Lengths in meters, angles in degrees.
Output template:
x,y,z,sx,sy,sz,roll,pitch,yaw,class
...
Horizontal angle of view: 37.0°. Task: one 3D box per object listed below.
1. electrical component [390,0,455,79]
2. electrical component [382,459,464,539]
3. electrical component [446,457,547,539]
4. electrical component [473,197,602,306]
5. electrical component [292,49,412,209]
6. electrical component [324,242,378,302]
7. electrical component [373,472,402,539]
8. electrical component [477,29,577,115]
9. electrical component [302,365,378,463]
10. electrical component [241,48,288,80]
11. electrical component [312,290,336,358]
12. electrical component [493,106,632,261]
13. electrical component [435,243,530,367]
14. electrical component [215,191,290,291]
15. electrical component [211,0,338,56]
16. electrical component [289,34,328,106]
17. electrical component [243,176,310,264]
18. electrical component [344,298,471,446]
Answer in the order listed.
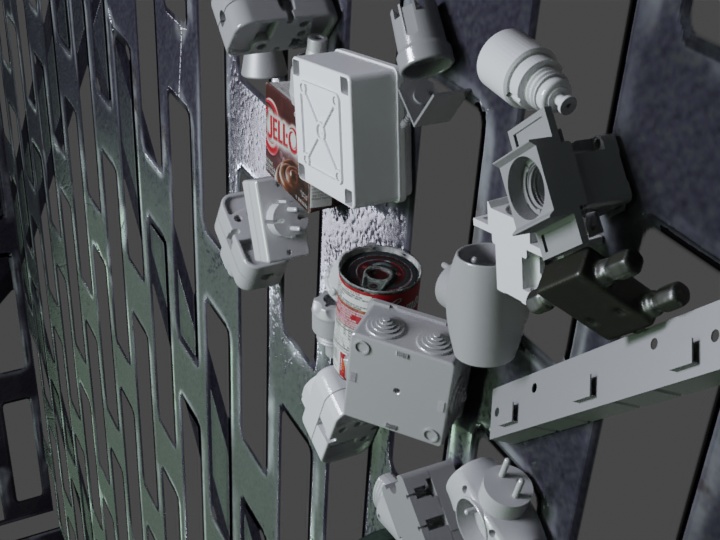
x,y,z,sx,sy,sz,roll,pitch,yaw,class
0.043,-0.164,0.763,0.040,0.040,0.046,145,115,-64,electrical component
0.065,0.206,0.872,0.089,0.056,0.050,69,154,18,electrical component
0.103,0.169,0.786,0.077,0.044,0.079,57,149,38,electrical component
0.112,-0.013,0.685,0.081,0.042,0.063,34,133,57,electrical component
-0.008,-0.116,0.872,0.109,0.056,0.108,34,131,56,electrical component
0.000,0.000,0.928,0.062,0.048,0.048,-55,52,49,electrical component
0.038,0.212,0.947,0.081,0.043,0.043,37,134,55,electrical component
0.104,-0.116,0.653,0.078,0.040,0.040,50,144,46,electrical component
-0.018,0.130,1.014,0.059,0.054,0.095,61,151,31,electrical component
-0.092,-0.212,1.020,0.045,0.045,0.055,37,134,55,electrical component
-0.023,0.053,1.002,0.043,0.043,0.062,45,142,49,electrical component
0.119,-0.051,0.623,0.042,0.064,0.081,-29,73,63,electrical component
0.080,0.018,0.764,0.079,0.044,0.077,37,134,55,electrical component
-0.116,-0.029,1.148,0.095,0.054,0.059,66,153,24,electrical component
-0.074,-0.225,0.915,0.053,0.095,0.059,-46,60,61,electrical component
-0.038,-0.171,0.927,0.043,0.043,0.062,49,143,46,electrical component
-0.075,-0.051,1.059,0.076,0.047,0.083,9,109,63,electrical component
0.036,0.080,0.829,0.100,0.048,0.099,17,126,15,electrical component
